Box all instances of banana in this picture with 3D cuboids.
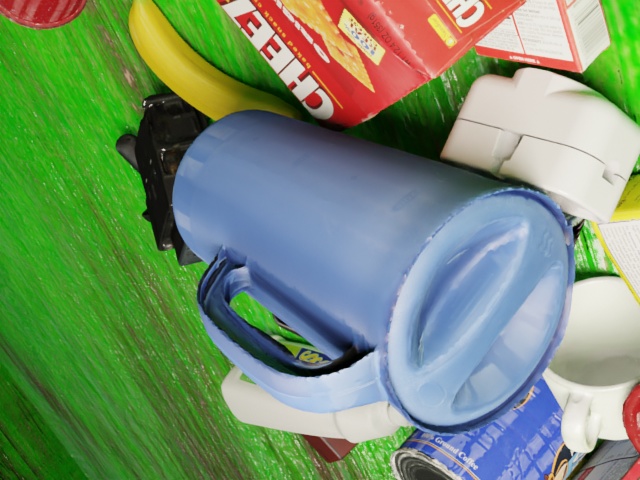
[{"bbox_3d":[-0.093,-0.133,0.856,0.198,0.037,0.070,41,155,16],"label":"banana"}]

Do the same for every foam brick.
[{"bbox_3d":[0.007,0.199,1.173,0.078,0.051,0.053,47,157,1],"label":"foam brick"}]

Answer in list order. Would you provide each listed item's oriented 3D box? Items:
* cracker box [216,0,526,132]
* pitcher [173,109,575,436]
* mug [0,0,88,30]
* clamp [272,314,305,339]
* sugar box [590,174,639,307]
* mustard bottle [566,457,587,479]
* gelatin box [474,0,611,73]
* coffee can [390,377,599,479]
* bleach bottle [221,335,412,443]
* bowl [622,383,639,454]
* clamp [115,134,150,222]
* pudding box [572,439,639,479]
[{"bbox_3d":[0.001,-0.149,0.584,0.164,0.072,0.214,51,168,-6],"label":"cracker box"},{"bbox_3d":[0.008,0.006,0.610,0.149,0.145,0.243,20,-175,-42],"label":"pitcher"},{"bbox_3d":[-0.224,-0.241,0.866,0.082,0.093,0.117,-28,67,60],"label":"mug"},{"bbox_3d":[0.081,0.102,0.844,0.209,0.036,0.165,36,158,-30],"label":"clamp"},{"bbox_3d":[0.226,0.005,0.527,0.093,0.048,0.177,55,151,-16],"label":"sugar box"},{"bbox_3d":[0.167,0.205,0.861,0.192,0.096,0.058,4,130,57],"label":"mustard bottle"},{"bbox_3d":[0.102,-0.133,0.542,0.073,0.030,0.089,22,147,47],"label":"gelatin box"},{"bbox_3d":[0.134,0.140,0.765,0.103,0.140,0.103,38,154,22],"label":"coffee can"},{"bbox_3d":[0.010,0.150,1.060,0.251,0.102,0.068,-1,124,51],"label":"bleach bottle"},{"bbox_3d":[0.255,0.104,0.591,0.162,0.055,0.162,25,150,16],"label":"bowl"},{"bbox_3d":[-0.139,-0.042,1.070,0.172,0.039,0.120,22,151,37],"label":"clamp"},{"bbox_3d":[0.212,0.164,0.733,0.039,0.090,0.114,47,157,6],"label":"pudding box"}]
